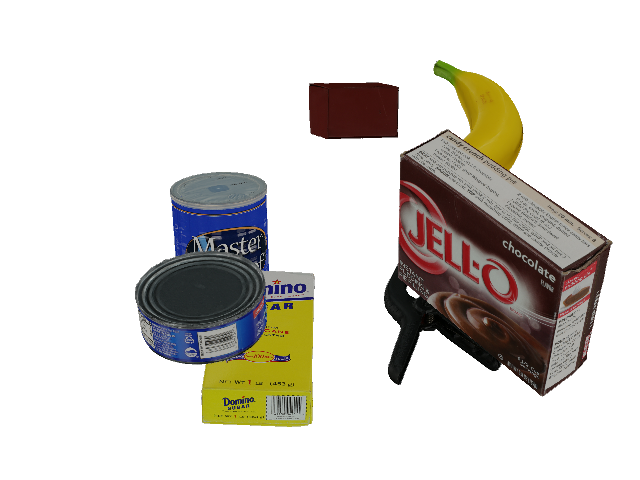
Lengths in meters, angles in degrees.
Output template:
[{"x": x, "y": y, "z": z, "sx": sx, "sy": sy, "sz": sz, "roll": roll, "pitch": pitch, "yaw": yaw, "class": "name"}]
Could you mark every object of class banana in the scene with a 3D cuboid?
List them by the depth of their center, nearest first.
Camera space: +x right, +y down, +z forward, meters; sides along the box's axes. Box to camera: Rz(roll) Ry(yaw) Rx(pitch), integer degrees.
[{"x": 0.109, "y": -0.074, "z": 0.756, "sx": 0.069, "sy": 0.037, "sz": 0.197, "roll": 6, "pitch": 31, "yaw": 5, "class": "banana"}]

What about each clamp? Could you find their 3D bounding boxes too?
[{"x": 0.125, "y": 0.083, "z": 1.145, "sx": 0.120, "sy": 0.171, "sz": 0.039, "roll": 4, "pitch": -44, "yaw": -9, "class": "clamp"}]

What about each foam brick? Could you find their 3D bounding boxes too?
[{"x": 0.033, "y": -0.129, "z": 1.062, "sx": 0.078, "sy": 0.051, "sz": 0.053, "roll": -3, "pitch": 14, "yaw": -20, "class": "foam brick"}]

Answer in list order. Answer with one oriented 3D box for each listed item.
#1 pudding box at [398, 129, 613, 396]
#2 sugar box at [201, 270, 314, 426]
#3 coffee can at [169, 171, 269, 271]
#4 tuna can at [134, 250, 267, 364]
[{"x": 0.087, "y": 0.010, "z": 0.538, "sx": 0.039, "sy": 0.090, "sz": 0.114, "roll": -33, "pitch": 51, "yaw": -26, "class": "pudding box"}, {"x": -0.052, "y": 0.091, "z": 0.951, "sx": 0.093, "sy": 0.048, "sz": 0.176, "roll": 2, "pitch": 35, "yaw": -2, "class": "sugar box"}, {"x": -0.106, "y": 0.008, "z": 1.150, "sx": 0.103, "sy": 0.140, "sz": 0.103, "roll": -1, "pitch": 22, "yaw": 0, "class": "coffee can"}, {"x": -0.078, "y": 0.044, "z": 0.707, "sx": 0.086, "sy": 0.034, "sz": 0.086, "roll": -2, "pitch": 33, "yaw": 1, "class": "tuna can"}]
